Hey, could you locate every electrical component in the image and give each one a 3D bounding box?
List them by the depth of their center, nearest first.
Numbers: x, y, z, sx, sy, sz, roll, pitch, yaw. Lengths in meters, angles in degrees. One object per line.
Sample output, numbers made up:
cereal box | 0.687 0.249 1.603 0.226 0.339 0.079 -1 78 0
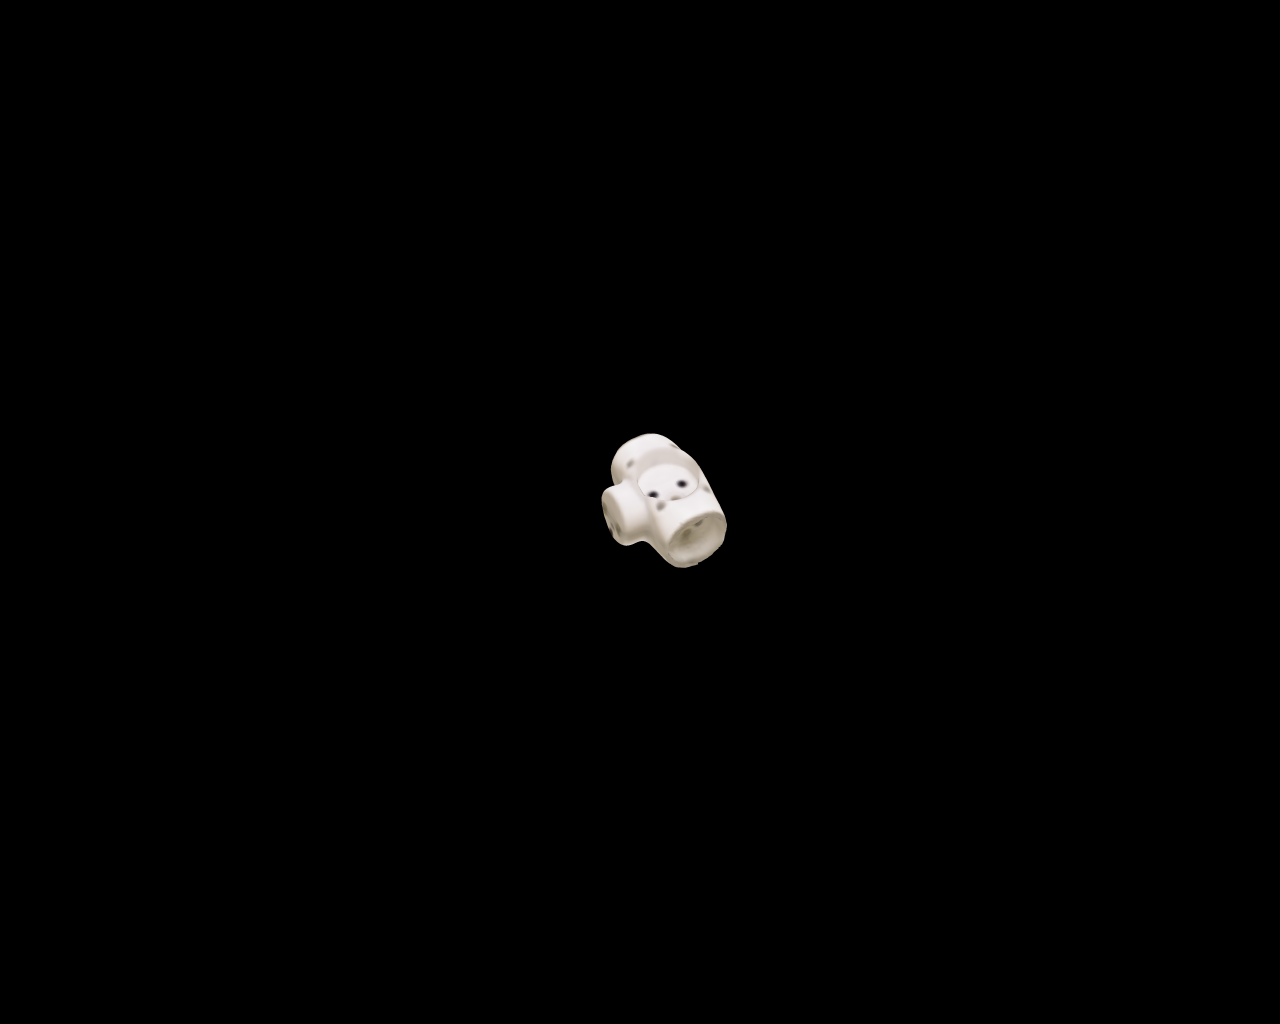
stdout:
electrical component | 0.001 -0.003 0.650 0.079 0.044 0.077 -20 50 -17
